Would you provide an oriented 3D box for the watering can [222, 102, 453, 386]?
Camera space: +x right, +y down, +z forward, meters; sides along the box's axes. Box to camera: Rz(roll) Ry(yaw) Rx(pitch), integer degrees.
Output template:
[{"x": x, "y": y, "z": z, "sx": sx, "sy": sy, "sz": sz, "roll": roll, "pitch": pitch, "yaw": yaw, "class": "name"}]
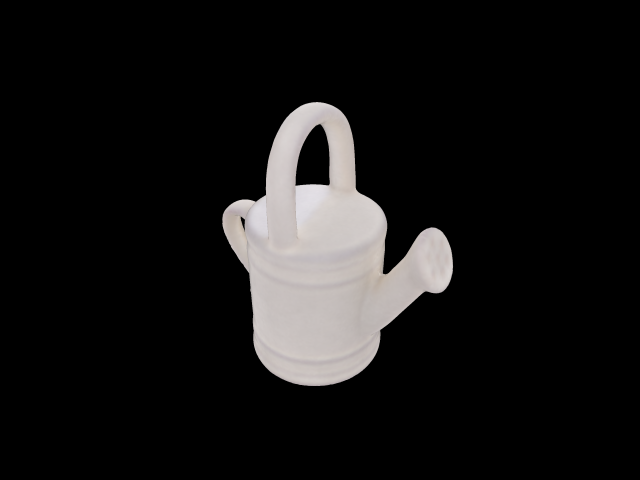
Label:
[{"x": 0.005, "y": 0.000, "z": 0.402, "sx": 0.172, "sy": 0.194, "sz": 0.101, "roll": 6, "pitch": 34, "yaw": 9, "class": "watering can"}]
